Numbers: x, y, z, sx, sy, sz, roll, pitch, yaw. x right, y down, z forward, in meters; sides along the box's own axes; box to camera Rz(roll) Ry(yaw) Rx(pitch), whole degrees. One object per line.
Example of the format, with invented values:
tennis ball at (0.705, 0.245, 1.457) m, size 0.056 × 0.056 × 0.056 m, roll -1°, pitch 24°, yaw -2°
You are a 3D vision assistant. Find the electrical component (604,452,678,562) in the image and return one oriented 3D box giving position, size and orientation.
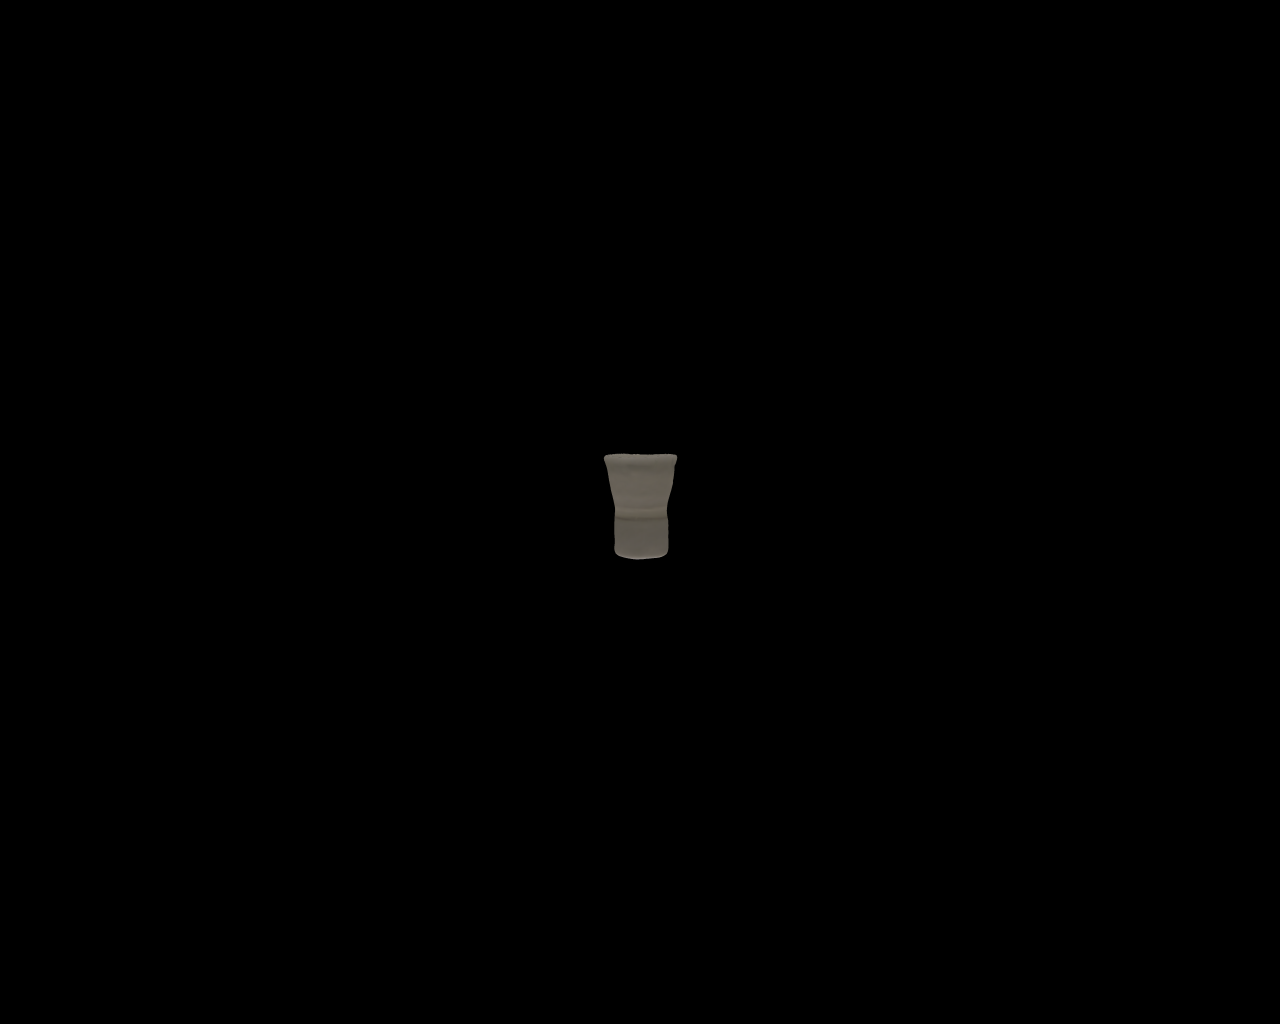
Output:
electrical component at (0.001, -0.003, 0.650) m, size 0.044 × 0.065 × 0.044 m, roll 0°, pitch 7°, yaw 0°
